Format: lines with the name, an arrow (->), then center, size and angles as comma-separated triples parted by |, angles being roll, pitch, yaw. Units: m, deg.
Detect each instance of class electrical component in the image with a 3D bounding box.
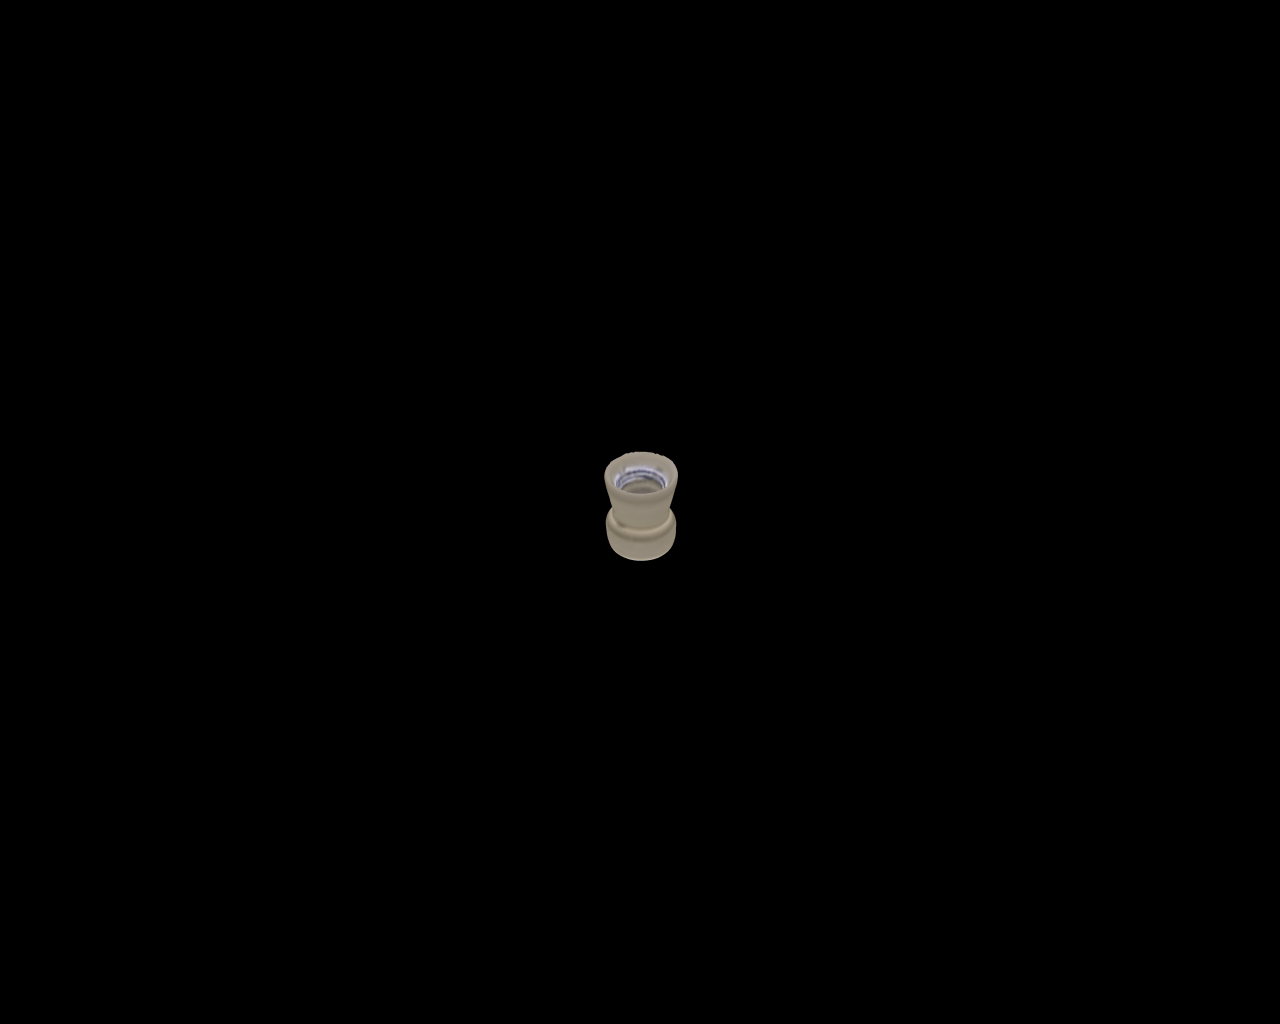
electrical component -> 0.001, -0.003, 0.650 | 0.045, 0.055, 0.045 | 0, 39, 0
